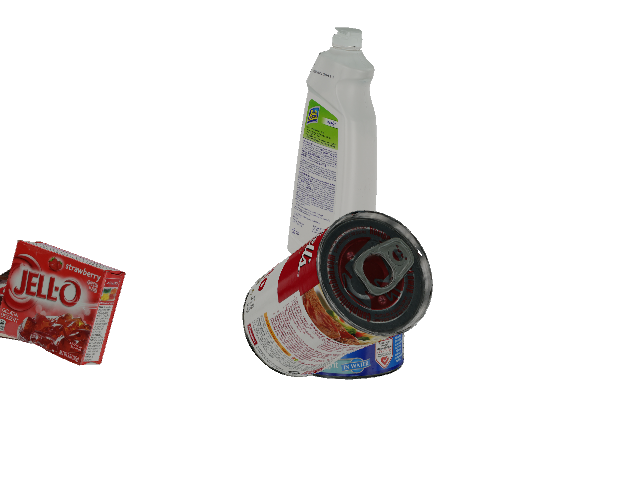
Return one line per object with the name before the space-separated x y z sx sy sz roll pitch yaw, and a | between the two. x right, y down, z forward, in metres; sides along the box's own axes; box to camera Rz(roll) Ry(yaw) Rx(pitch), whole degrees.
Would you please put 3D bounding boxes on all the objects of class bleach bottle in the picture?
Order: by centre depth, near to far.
bleach bottle | 0.022 -0.097 1.133 0.067 0.251 0.103 -12 25 -43

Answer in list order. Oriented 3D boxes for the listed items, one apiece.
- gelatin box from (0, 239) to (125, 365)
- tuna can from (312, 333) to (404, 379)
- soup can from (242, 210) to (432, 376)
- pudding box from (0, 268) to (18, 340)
gelatin box | -0.197 0.046 0.803 0.089 0.073 0.030 18 4 25
tuna can | 0.020 0.076 0.798 0.086 0.034 0.086 -1 10 0
soup can | 0.007 0.033 0.589 0.068 0.068 0.102 0 -19 -28
pudding box | -0.265 0.061 1.006 0.114 0.039 0.090 5 20 19
